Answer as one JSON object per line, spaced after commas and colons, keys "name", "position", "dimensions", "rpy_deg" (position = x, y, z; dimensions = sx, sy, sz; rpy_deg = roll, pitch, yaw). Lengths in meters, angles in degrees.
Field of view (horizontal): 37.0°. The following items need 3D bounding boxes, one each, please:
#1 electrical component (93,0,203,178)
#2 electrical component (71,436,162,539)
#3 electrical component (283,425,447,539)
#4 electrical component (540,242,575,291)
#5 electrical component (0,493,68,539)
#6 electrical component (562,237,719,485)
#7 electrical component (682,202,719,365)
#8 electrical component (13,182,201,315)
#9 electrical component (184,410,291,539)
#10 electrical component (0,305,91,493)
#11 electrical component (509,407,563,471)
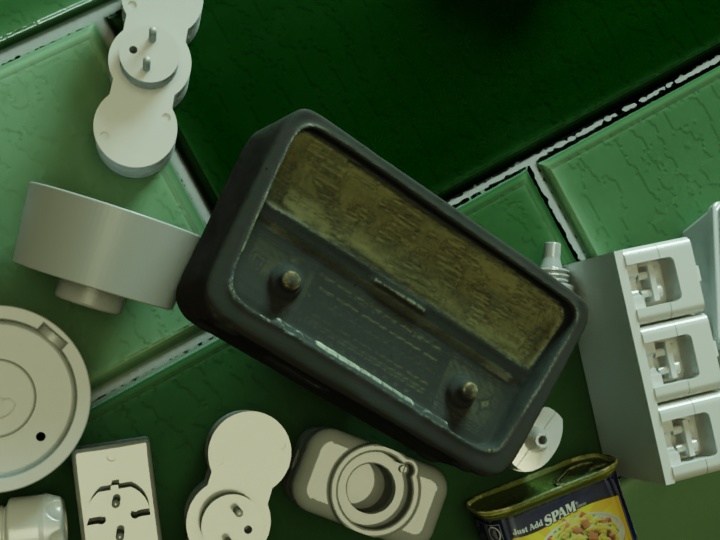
{"name": "electrical component", "position": [-0.133, -0.132, 0.681], "dimensions": [0.052, 0.074, 0.138], "rpy_deg": [11, 82, -10]}
{"name": "electrical component", "position": [-0.145, 0.146, 0.648], "dimensions": [0.047, 0.076, 0.083], "rpy_deg": [-7, 86, -12]}
{"name": "electrical component", "position": [0.004, 0.138, 0.688], "dimensions": [0.095, 0.059, 0.053], "rpy_deg": [22, 80, -9]}
{"name": "electrical component", "position": [0.131, 0.012, 0.741], "dimensions": [0.035, 0.035, 0.061], "rpy_deg": [7, 81, -11]}
{"name": "electrical component", "position": [-0.210, 0.159, 0.650], "dimensions": [0.062, 0.043, 0.043], "rpy_deg": [-4, 85, -11]}
{"name": "electrical component", "position": [0.196, 0.060, 0.721], "dimensions": [0.062, 0.089, 0.150], "rpy_deg": [-11, 86, -13]}
{"name": "electrical component", "position": [0.287, 0.018, 0.750], "dimensions": [0.109, 0.056, 0.108], "rpy_deg": [11, 66, -10]}
{"name": "electrical component", "position": [-0.155, -0.007, 0.649], "dimensions": [0.108, 0.108, 0.060], "rpy_deg": [18, 87, -9]}
{"name": "electrical component", "position": [-0.081, 0.155, 0.662], "dimensions": [0.052, 0.074, 0.138], "rpy_deg": [18, 81, -9]}
{"name": "electrical component", "position": [-0.219, 0.077, 0.646], "dimensions": [0.108, 0.060, 0.108], "rpy_deg": [2, 83, -18]}
{"name": "electrical component", "position": [0.104, 0.109, 0.701], "dimensions": [0.043, 0.081, 0.043], "rpy_deg": [1, 84, -12]}
